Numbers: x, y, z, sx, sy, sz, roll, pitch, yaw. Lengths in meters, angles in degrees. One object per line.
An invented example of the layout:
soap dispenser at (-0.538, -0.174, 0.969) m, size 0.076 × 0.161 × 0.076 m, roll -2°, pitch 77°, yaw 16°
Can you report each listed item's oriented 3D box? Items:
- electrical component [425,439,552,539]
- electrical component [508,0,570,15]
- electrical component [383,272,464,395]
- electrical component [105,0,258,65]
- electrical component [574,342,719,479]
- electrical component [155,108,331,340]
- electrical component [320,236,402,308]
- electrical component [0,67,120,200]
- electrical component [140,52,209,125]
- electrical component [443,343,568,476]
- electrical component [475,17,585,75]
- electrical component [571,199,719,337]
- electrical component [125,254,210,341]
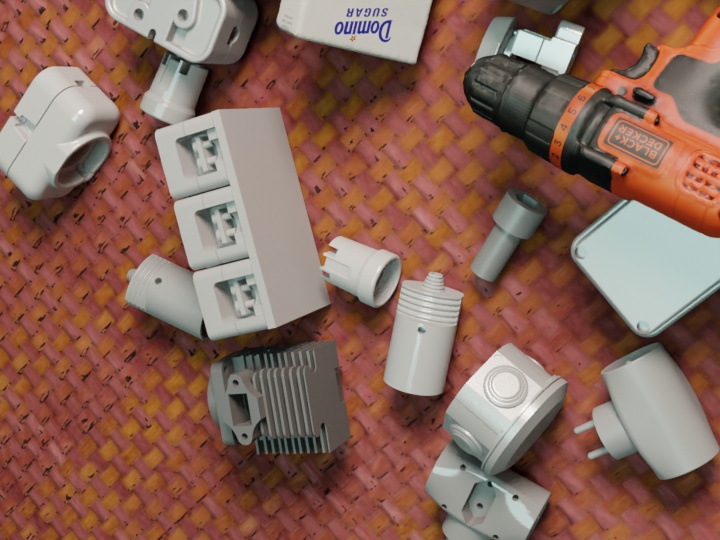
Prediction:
electrical component at (0.082, 0.169, 0.750) m, size 0.077 × 0.043 × 0.079 m, roll 28°, pitch 109°, yaw 17°
electrical component at (0.122, -0.210, 0.634) m, size 0.109 × 0.109 × 0.056 m, roll -41°, pitch 79°, yaw 24°
electrical component at (0.045, 0.041, 0.745) m, size 0.043 × 0.043 × 0.081 m, roll 16°, pitch 105°, yaw 20°
electrical component at (-0.125, -0.188, 0.771) m, size 0.095 × 0.059 × 0.053 m, roll 31°, pitch 109°, yaw 16°
electrical component at (0.178, 0.098, 0.697) m, size 0.079 × 0.043 × 0.077 m, roll -30°, pitch 86°, yaw 25°
electrical component at (-0.084, -0.034, 0.763) m, size 0.062 × 0.089 × 0.150 m, roll -13°, pitch 93°, yaw 25°
electrical component at (0.000, 0.000, 0.760) m, size 0.046 × 0.040 × 0.040 m, roll 24°, pitch 107°, yaw 25°
electrical component at (-0.234, -0.102, 0.836) m, size 0.059 × 0.054 × 0.095 m, roll 45°, pitch 113°, yaw 11°
electrical component at (-0.136, -0.134, 0.797) m, size 0.040 × 0.040 × 0.046 m, roll 28°, pitch 103°, yaw 17°
electrical component at (0.096, 0.092, 0.712) m, size 0.051 × 0.080 × 0.080 m, roll 40°, pitch 112°, yaw 19°
electrical component at (0.105, -0.133, 0.689) m, size 0.055 × 0.048 × 0.066 m, roll 23°, pitch 107°, yaw 10°
electrical component at (0.196, -0.021, 0.661) m, size 0.113 × 0.057 × 0.078 m, roll -42°, pitch 81°, yaw 23°
electrical component at (-0.143, 0.018, 0.822) m, size 0.081 × 0.043 × 0.043 m, roll 23°, pitch 107°, yaw 18°
